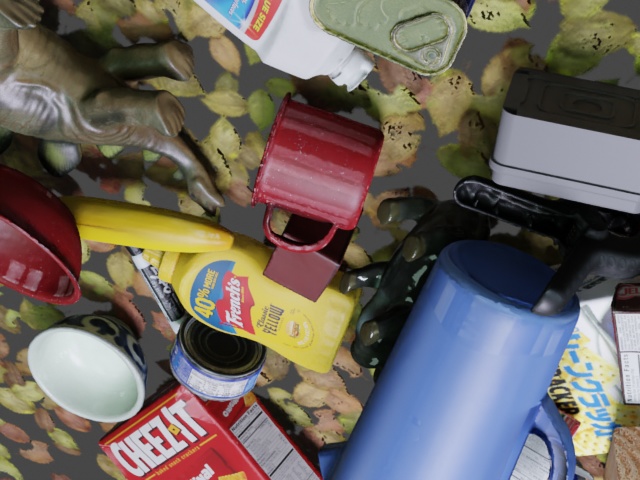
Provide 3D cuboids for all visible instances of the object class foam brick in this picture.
[{"bbox_3d":[-0.006,0.001,0.869,0.051,0.078,0.053,28,131,-3],"label":"foam brick"}]

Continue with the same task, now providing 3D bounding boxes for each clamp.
[{"bbox_3d":[0.177,-0.010,0.765,0.120,0.171,0.039,57,136,23],"label":"clamp"}]

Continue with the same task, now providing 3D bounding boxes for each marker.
[{"bbox_3d":[-0.154,0.036,0.991,0.020,0.020,0.121,-10,121,27],"label":"marker"}]

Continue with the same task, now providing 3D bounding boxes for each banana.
[{"bbox_3d":[-0.169,-0.016,0.913,0.198,0.069,0.037,9,97,31],"label":"banana"}]

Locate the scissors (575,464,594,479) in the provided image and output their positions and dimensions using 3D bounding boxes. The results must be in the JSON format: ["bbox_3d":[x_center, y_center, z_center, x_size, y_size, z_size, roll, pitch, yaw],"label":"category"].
[{"bbox_3d":[0.141,0.141,0.921,0.202,0.016,0.096,11,121,38],"label":"scissors"}]

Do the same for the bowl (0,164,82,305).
[{"bbox_3d":[-0.253,-0.014,0.870,0.162,0.055,0.162,23,154,11],"label":"bowl"}]

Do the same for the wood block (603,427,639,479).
[{"bbox_3d":[0.276,0.209,0.839,0.091,0.090,0.206,-6,158,10],"label":"wood block"}]

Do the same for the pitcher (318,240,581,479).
[{"bbox_3d":[0.108,0.131,0.798,0.149,0.145,0.243,11,116,-19],"label":"pitcher"}]

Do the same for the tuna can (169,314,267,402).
[{"bbox_3d":[-0.093,0.103,0.976,0.086,0.086,0.034,25,129,1],"label":"tuna can"}]

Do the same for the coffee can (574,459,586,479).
[{"bbox_3d":[0.155,0.234,0.955,0.140,0.102,0.103,10,130,1],"label":"coffee can"}]

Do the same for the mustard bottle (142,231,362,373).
[{"bbox_3d":[-0.065,0.043,0.937,0.191,0.058,0.096,22,129,4],"label":"mustard bottle"}]

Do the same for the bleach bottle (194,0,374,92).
[{"bbox_3d":[-0.055,-0.203,0.743,0.250,0.068,0.103,41,129,-15],"label":"bleach bottle"}]

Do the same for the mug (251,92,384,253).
[{"bbox_3d":[-0.004,-0.046,0.813,0.081,0.117,0.093,18,165,0],"label":"mug"}]

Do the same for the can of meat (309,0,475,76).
[{"bbox_3d":[0.054,-0.166,0.713,0.102,0.083,0.057,24,130,2],"label":"can of meat"}]

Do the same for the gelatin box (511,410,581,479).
[{"bbox_3d":[0.165,0.165,0.879,0.073,0.030,0.089,30,136,20],"label":"gelatin box"}]

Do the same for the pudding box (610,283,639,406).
[{"bbox_3d":[0.269,0.076,0.758,0.114,0.039,0.090,0,125,24],"label":"pudding box"}]

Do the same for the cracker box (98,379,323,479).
[{"bbox_3d":[-0.098,0.239,1.063,0.213,0.072,0.164,51,128,-3],"label":"cracker box"}]
